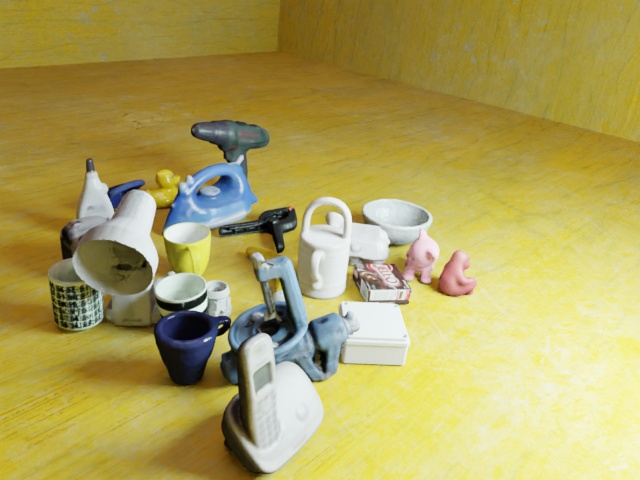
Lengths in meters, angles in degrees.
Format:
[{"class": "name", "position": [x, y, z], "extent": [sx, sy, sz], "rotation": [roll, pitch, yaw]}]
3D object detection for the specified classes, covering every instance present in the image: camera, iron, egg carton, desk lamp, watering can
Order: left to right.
[{"class": "camera", "position": [-0.418, 0.006, 1.114], "extent": [0.137, 0.101, 0.142], "rotation": [-19, 36, -41]}, {"class": "desk lamp", "position": [-0.313, 0.038, 0.947], "extent": [0.118, 0.214, 0.203], "rotation": [4, 27, -3]}, {"class": "iron", "position": [-0.262, -0.109, 1.333], "extent": [0.118, 0.141, 0.259], "rotation": [23, 31, 30]}, {"class": "watering can", "position": [0.008, 0.004, 1.107], "extent": [0.101, 0.194, 0.172], "rotation": [1, 27, -10]}, {"class": "egg carton", "position": [0.077, 0.010, 1.249], "extent": [0.150, 0.069, 0.107], "rotation": [8, 26, 3]}]

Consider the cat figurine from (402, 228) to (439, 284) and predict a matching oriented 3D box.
[{"class": "cat figurine", "position": [0.214, 0.025, 1.195], "extent": [0.067, 0.118, 0.128], "rotation": [10, 27, 7]}]

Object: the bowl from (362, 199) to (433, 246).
[{"class": "bowl", "position": [0.177, -0.033, 1.351], "extent": [0.167, 0.075, 0.167], "rotation": [5, 26, -2]}]

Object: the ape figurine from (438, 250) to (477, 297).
[{"class": "ape figurine", "position": [0.280, 0.064, 1.161], "extent": [0.076, 0.092, 0.077], "rotation": [-2, 28, -16]}]

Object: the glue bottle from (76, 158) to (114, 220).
[{"class": "glue bottle", "position": [-0.478, -0.090, 1.212], "extent": [0.078, 0.173, 0.037], "rotation": [-9, 30, -28]}]

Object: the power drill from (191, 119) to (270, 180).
[{"class": "power drill", "position": [-0.229, -0.208, 1.462], "extent": [0.075, 0.208, 0.230], "rotation": [27, 33, 36]}]

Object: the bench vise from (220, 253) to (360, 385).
[{"class": "bench vise", "position": [-0.045, 0.108, 0.857], "extent": [0.208, 0.220, 0.121], "rotation": [-13, 32, -34]}]

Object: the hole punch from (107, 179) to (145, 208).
[{"class": "hole punch", "position": [-0.470, -0.100, 1.327], "extent": [0.100, 0.091, 0.109], "rotation": [19, 29, 24]}]

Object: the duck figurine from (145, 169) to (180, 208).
[{"class": "duck figurine", "position": [-0.387, -0.131, 1.412], "extent": [0.105, 0.086, 0.077], "rotation": [-19, 36, -41]}]

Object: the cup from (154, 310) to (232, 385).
[{"class": "cup", "position": [-0.188, 0.163, 0.858], "extent": [0.118, 0.095, 0.091], "rotation": [-14, 33, -35]}]

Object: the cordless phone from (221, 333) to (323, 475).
[{"class": "cordless phone", "position": [-0.056, 0.188, 0.735], "extent": [0.094, 0.185, 0.148], "rotation": [20, 29, 25]}]
